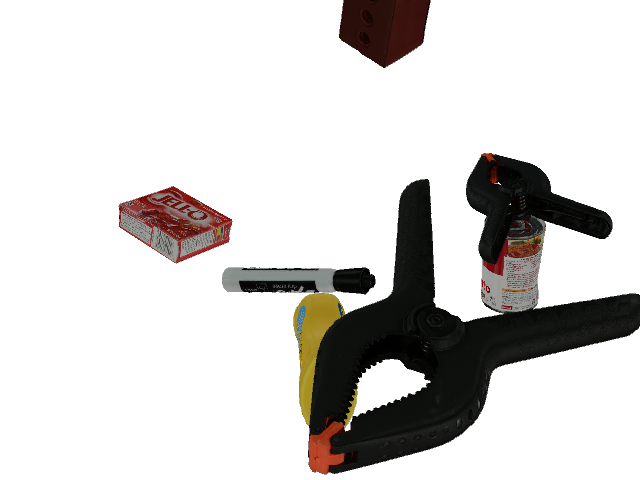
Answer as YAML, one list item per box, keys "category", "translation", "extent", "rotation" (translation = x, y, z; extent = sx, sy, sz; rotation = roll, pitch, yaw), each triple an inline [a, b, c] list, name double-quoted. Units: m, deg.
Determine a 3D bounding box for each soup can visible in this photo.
- category: "soup can"
  translation: [0.219, 0.024, 1.216]
  extent: [0.068, 0.102, 0.068]
  rotation: [-2, 29, 1]

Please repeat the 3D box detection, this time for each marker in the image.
- category: "marker"
  translation: [-0.016, 0.029, 0.777]
  extent: [0.121, 0.020, 0.020]
  rotation: [0, 0, 28]

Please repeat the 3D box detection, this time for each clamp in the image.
- category: "clamp"
  translation: [0.058, 0.048, 0.598]
  extent: [0.209, 0.036, 0.165]
  rotation: [-34, 54, -30]
- category: "clamp"
  translation: [0.194, -0.036, 0.990]
  extent: [0.120, 0.039, 0.171]
  rotation: [-4, 33, -2]

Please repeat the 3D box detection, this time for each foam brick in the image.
- category: "foam brick"
  translation: [0.053, -0.188, 0.851]
  extent: [0.053, 0.078, 0.051]
  rotation: [37, 57, 23]

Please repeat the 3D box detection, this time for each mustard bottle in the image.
- category: "mustard bottle"
  translation: [0.002, 0.111, 1.128]
  extent: [0.058, 0.096, 0.191]
  rotation: [-3, 27, -3]

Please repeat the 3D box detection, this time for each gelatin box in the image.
- category: "gelatin box"
  translation: [-0.145, -0.018, 1.058]
  extent: [0.089, 0.030, 0.073]
  rotation: [30, 34, 31]
